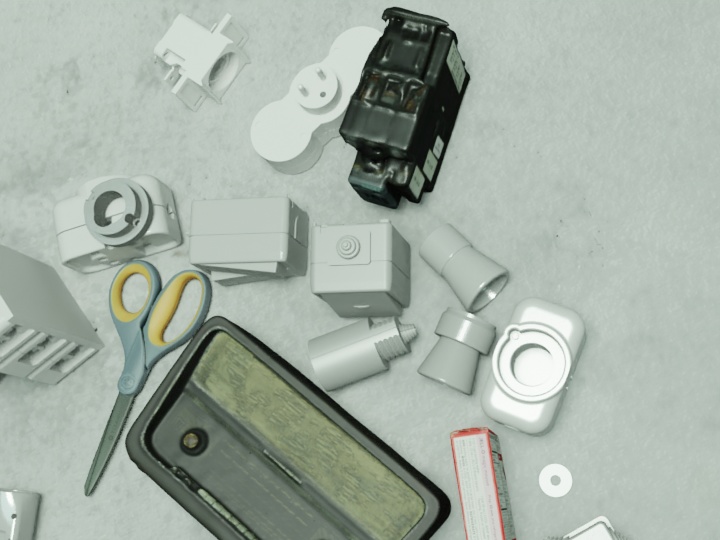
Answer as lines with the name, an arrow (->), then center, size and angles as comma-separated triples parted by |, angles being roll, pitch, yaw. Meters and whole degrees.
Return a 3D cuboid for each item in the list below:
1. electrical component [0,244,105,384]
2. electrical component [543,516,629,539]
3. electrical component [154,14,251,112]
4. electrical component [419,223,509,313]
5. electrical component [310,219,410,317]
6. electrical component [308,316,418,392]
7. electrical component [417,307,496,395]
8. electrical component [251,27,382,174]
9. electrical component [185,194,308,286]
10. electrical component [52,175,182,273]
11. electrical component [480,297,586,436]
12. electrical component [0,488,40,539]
electrical component -> -0.279, 0.034, 0.846 | 0.062, 0.150, 0.089 | -38, 73, 2
electrical component -> 0.157, 0.233, 0.756 | 0.100, 0.048, 0.099 | -31, 73, 5
electrical component -> -0.136, -0.182, 0.915 | 0.064, 0.042, 0.081 | 35, 87, 19
electrical component -> 0.077, -0.004, 0.829 | 0.044, 0.044, 0.065 | -45, 68, 1
electrical component -> 0.000, 0.000, 0.816 | 0.062, 0.096, 0.061 | -2, 78, 13
electrical component -> 0.005, 0.060, 0.830 | 0.081, 0.043, 0.043 | -21, 75, 8
electrical component -> 0.074, 0.061, 0.813 | 0.045, 0.045, 0.055 | 22, 84, 16
electrical component -> -0.032, -0.141, 0.865 | 0.138, 0.074, 0.052 | -43, 73, 2
electrical component -> -0.095, -0.022, 0.861 | 0.096, 0.062, 0.061 | -1, 78, 13
electrical component -> -0.203, -0.041, 0.895 | 0.095, 0.054, 0.059 | -16, 75, 9
electrical component -> 0.128, 0.071, 0.791 | 0.054, 0.059, 0.095 | 20, 84, 16
electrical component -> -0.304, 0.215, 0.870 | 0.079, 0.043, 0.077 | 4, 79, 14
